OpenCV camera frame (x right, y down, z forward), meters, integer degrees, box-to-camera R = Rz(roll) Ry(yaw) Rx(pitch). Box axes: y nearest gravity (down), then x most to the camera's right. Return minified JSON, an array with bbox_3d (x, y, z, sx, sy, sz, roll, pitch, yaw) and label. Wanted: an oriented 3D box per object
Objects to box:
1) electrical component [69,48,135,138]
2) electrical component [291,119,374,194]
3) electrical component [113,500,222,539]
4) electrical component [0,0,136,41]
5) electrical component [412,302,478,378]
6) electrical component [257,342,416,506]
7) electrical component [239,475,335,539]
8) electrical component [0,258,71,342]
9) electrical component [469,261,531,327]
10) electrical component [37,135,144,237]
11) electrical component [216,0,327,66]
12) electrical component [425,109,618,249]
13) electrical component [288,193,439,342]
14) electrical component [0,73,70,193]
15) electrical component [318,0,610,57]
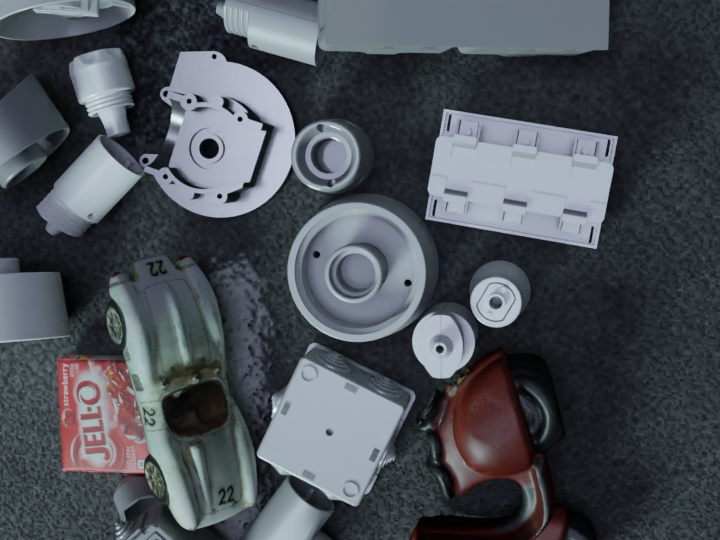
[{"bbox_3d":[-0.187,-0.129,0.793,0.043,0.043,0.062,-16,94,10],"label":"electrical component"},{"bbox_3d":[-0.020,-0.081,0.769,0.055,0.047,0.055,1,96,9],"label":"electrical component"},{"bbox_3d":[-0.145,0.214,0.803,0.062,0.061,0.096,-43,102,11],"label":"electrical component"},{"bbox_3d":[-0.209,-0.196,0.764,0.099,0.099,0.064,3,90,9],"label":"electrical component"},{"bbox_3d":[0.059,0.049,0.752,0.043,0.081,0.043,1,96,9],"label":"electrical component"},{"bbox_3d":[-0.018,0.113,0.787,0.100,0.048,0.099,26,99,6],"label":"electrical component"},{"bbox_3d":[-0.044,0.206,0.803,0.079,0.043,0.077,37,100,4],"label":"electrical component"},{"bbox_3d":[-0.270,0.022,0.791,0.108,0.108,0.060,-4,89,9],"label":"electrical component"},{"bbox_3d":[0.096,0.018,0.751,0.044,0.065,0.044,1,97,10],"label":"electrical component"},{"bbox_3d":[-0.205,-0.057,0.803,0.081,0.043,0.043,-45,88,10],"label":"electrical component"},{"bbox_3d":[-0.063,-0.177,0.769,0.081,0.043,0.043,17,98,7],"label":"electrical component"},{"bbox_3d":[0.110,-0.063,0.742,0.121,0.063,0.078,10,97,8],"label":"electrical component"},{"bbox_3d":[0.000,0.000,0.767,0.108,0.060,0.108,1,96,9],"label":"electrical component"},{"bbox_3d":[-0.264,-0.096,0.784,0.099,0.099,0.064,-38,95,10],"label":"electrical component"},{"bbox_3d":[0.067,-0.199,0.716,0.186,0.060,0.105,0,96,-8],"label":"electrical component"}]
